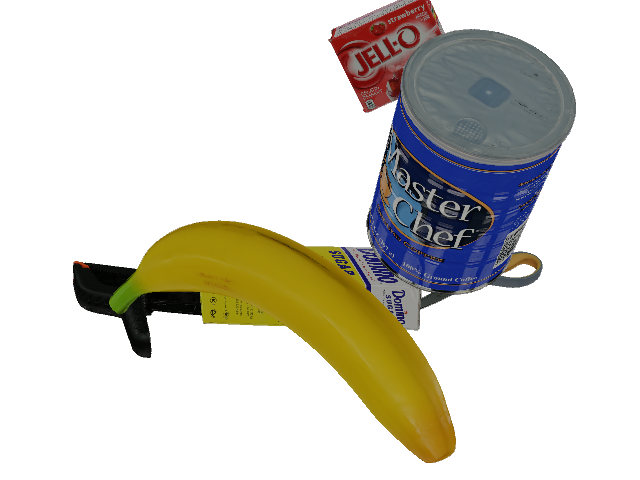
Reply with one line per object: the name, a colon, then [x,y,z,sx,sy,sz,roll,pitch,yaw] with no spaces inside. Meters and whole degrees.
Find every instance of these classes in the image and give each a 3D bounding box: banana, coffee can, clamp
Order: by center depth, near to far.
banana: [-0.015,0.035,0.512,0.198,0.070,0.037,23,21,27]
coffee can: [0.090,-0.046,0.671,0.102,0.103,0.140,0,-35,-8]
clamp: [-0.193,0.065,1.111,0.210,0.036,0.164,16,20,29]

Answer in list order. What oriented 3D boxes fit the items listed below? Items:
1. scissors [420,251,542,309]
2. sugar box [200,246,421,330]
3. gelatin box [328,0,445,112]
scissors: [0.147,0.031,1.133,0.201,0.016,0.096,-9,41,-29]
sugar box: [-0.008,0.036,0.884,0.176,0.048,0.093,-1,19,0]
gelatin box: [0.062,-0.158,0.897,0.089,0.073,0.030,-21,26,17]
